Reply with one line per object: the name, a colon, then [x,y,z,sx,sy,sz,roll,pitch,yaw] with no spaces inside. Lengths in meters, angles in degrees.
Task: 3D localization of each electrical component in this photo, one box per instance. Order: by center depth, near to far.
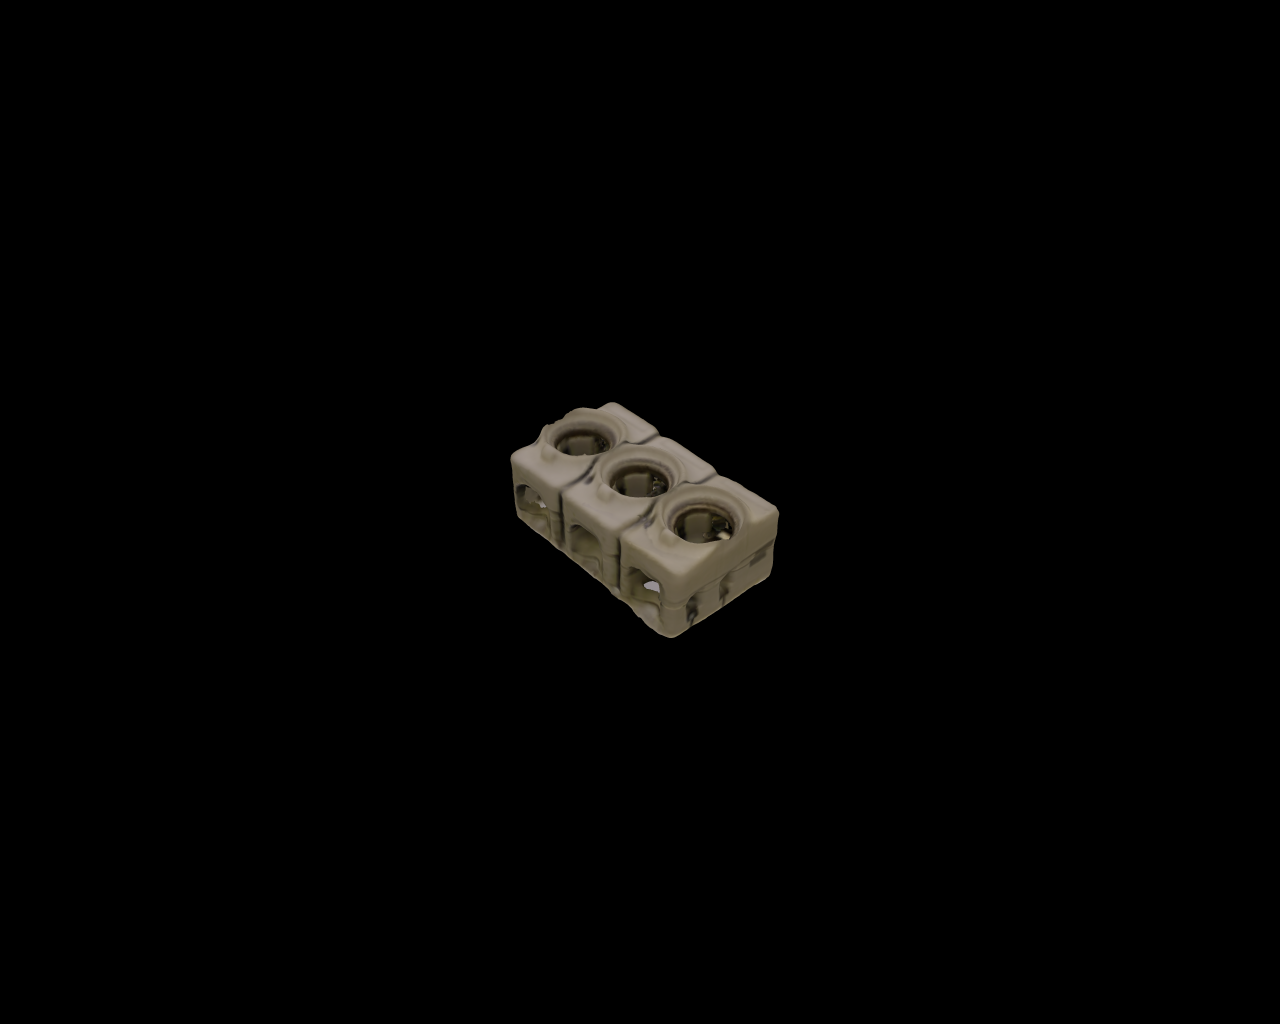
electrical component: [0.001,-0.003,0.650,0.090,0.061,0.150,-31,49,-31]
